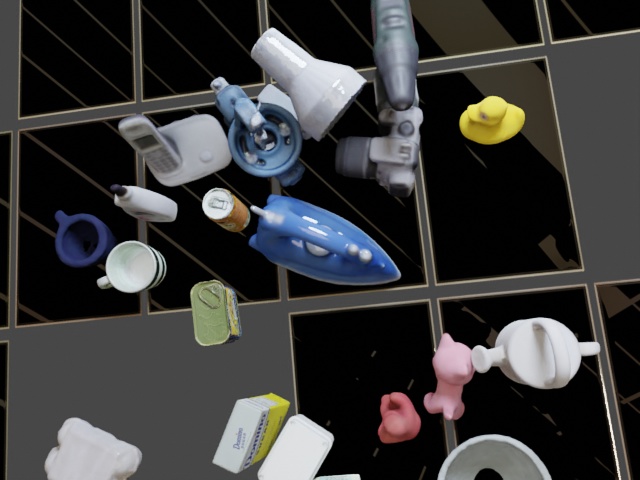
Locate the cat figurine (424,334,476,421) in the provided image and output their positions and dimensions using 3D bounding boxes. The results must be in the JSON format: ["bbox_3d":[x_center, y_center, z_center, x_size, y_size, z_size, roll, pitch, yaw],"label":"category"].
[{"bbox_3d":[0.199,0.209,0.865,0.067,0.118,0.128,9,81,9],"label":"cat figurine"}]

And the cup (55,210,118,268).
[{"bbox_3d":[-0.401,0.000,0.992,0.117,0.095,0.092,43,88,13],"label":"cup"}]

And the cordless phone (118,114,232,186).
[{"bbox_3d":[-0.239,-0.167,0.955,0.147,0.185,0.094,-22,77,3],"label":"cordless phone"}]

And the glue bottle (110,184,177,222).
[{"bbox_3d":[-0.303,-0.065,0.951,0.078,0.173,0.037,0,80,8],"label":"glue bottle"}]

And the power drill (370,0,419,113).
[{"bbox_3d":[0.122,-0.280,0.918,0.075,0.208,0.230,-7,79,6],"label":"power drill"}]

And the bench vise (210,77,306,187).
[{"bbox_3d":[-0.122,-0.185,0.926,0.207,0.220,0.121,32,85,12],"label":"bench vise"}]

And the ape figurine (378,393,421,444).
[{"bbox_3d":[0.117,0.278,0.876,0.076,0.092,0.078,38,86,12],"label":"ape figurine"}]

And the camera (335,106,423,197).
[{"bbox_3d":[0.097,-0.154,0.953,0.136,0.101,0.143,6,81,8],"label":"camera"}]

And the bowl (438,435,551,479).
[{"bbox_3d":[0.255,0.372,0.850,0.167,0.075,0.167,-1,80,7],"label":"bowl"}]

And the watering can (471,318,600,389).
[{"bbox_3d":[0.309,0.165,0.820,0.173,0.194,0.101,-28,77,2],"label":"watering can"}]

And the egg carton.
[{"bbox_3d":[-0.370,0.363,0.935,0.150,0.069,0.107,21,83,11],"label":"egg carton"}]

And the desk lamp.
[{"bbox_3d":[-0.025,-0.241,0.927,0.203,0.213,0.118,39,87,12],"label":"desk lamp"}]

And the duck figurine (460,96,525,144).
[{"bbox_3d":[0.287,-0.207,0.946,0.104,0.086,0.077,-1,80,7],"label":"duck figurine"}]

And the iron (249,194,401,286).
[{"bbox_3d":[0.008,0.003,0.915,0.258,0.141,0.119,20,83,11],"label":"iron"}]
